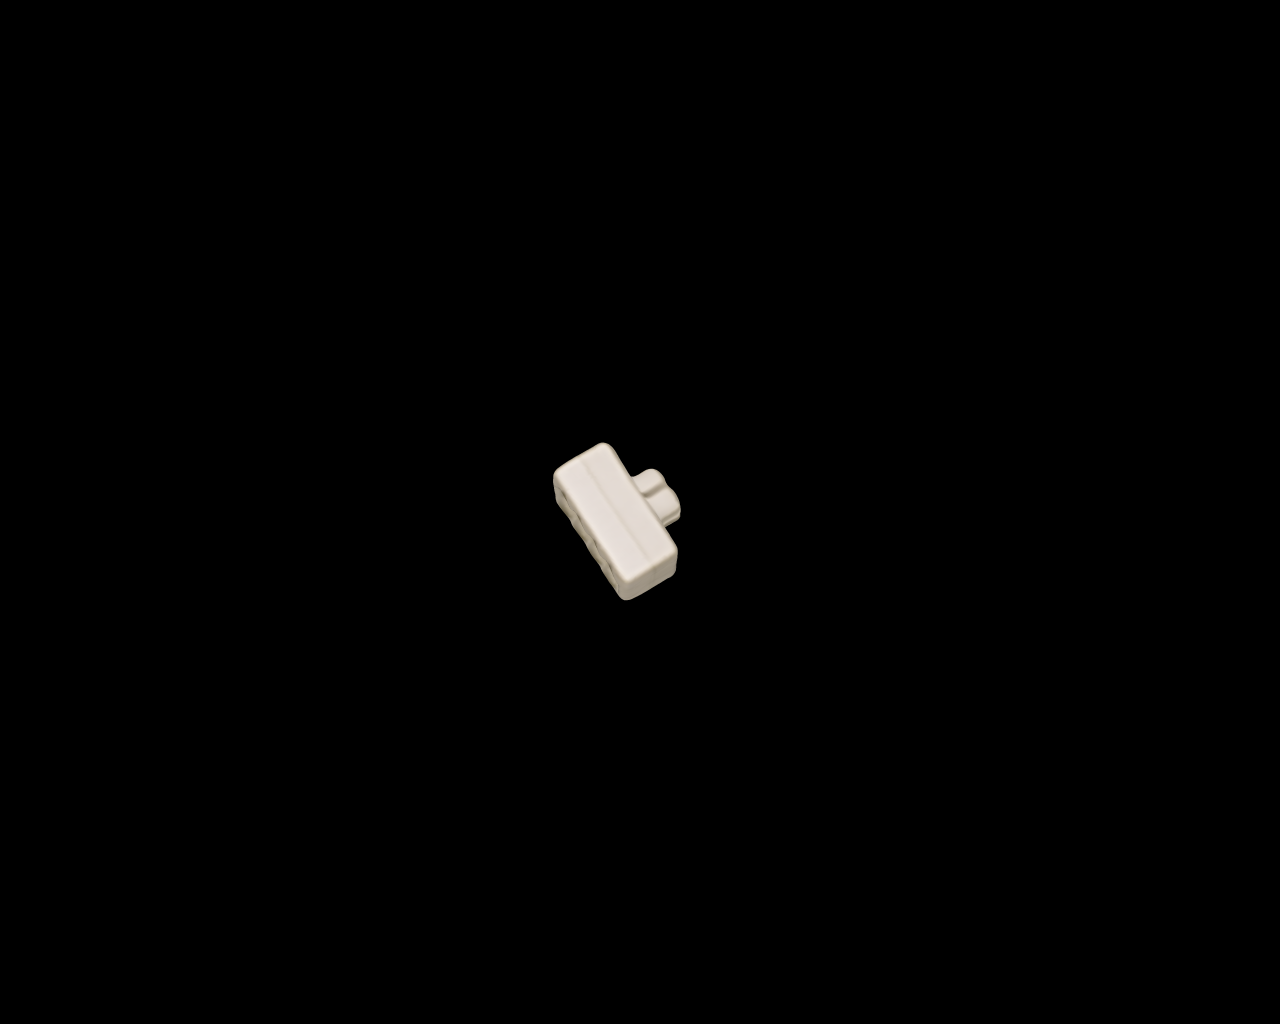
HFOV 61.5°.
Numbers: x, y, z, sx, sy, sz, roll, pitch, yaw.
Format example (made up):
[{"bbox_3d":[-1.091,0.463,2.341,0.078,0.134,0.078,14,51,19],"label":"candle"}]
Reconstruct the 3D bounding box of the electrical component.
[{"bbox_3d":[0.001,-0.003,0.650,0.076,0.083,0.047,-30,-15,-9],"label":"electrical component"}]
